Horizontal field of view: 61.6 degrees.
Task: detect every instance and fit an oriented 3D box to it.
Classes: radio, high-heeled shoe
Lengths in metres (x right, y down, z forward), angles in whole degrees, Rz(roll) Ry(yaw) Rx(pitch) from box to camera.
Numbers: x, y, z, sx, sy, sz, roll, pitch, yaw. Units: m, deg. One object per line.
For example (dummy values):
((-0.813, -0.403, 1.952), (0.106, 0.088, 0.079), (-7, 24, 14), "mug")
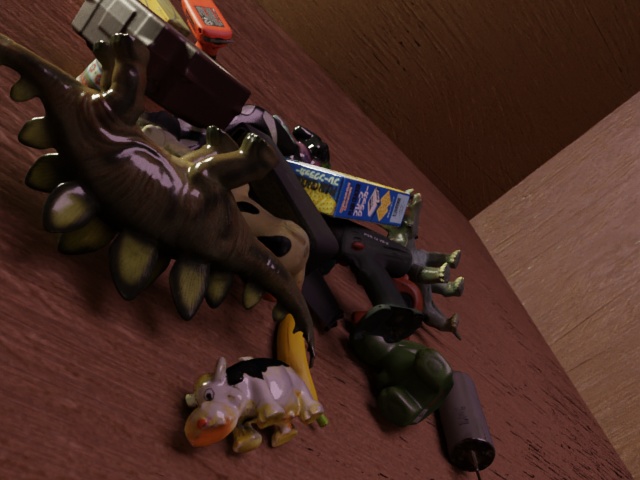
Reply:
((-0.085, -0.042, 0.776), (0.073, 0.131, 0.230), (14, 41, -59), "radio")
((-0.139, -0.146, 0.863), (0.248, 0.086, 0.145), (18, 54, -30), "high-heeled shoe")

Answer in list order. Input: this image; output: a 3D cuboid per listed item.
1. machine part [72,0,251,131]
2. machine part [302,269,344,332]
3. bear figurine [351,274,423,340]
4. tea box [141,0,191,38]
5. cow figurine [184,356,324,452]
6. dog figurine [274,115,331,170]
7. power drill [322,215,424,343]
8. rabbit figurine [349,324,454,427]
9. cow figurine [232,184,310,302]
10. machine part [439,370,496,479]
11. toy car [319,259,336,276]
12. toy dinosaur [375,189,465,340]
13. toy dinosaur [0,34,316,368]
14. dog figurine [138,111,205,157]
((-0.207, -0.238, 0.718), (0.201, 0.087, 0.201), (42, 10, 20), "machine part")
((-0.011, 0.074, 0.835), (0.084, 0.039, 0.139), (-27, 83, -40), "machine part")
((0.126, 0.126, 0.991), (0.195, 0.132, 0.120), (82, 16, -76), "bear figurine")
((-0.328, -0.420, 0.997), (0.170, 0.098, 0.068), (53, 19, 14), "tea box")
((-0.075, 0.152, 0.532), (0.167, 0.068, 0.098), (26, 24, -56), "cow figurine")
((-0.059, -0.128, 1.024), (0.191, 0.108, 0.219), (21, 35, -23), "dog figurine")
((0.057, 0.052, 0.812), (0.232, 0.086, 0.207), (15, 32, -33), "power drill")
((0.126, 0.189, 0.849), (0.170, 0.121, 0.159), (43, 10, 29), "rabbit figurine")
((-0.097, -0.016, 0.691), (0.195, 0.127, 0.085), (26, 13, 31), "cow figurine")
((0.250, 0.312, 0.942), (0.079, 0.079, 0.243), (44, 20, -16), "machine part")
((-0.002, -0.003, 0.936), (0.109, 0.103, 0.162), (45, 18, -10), "toy car")
((0.200, 0.091, 1.143), (0.131, 0.192, 0.404), (-56, 144, -37), "toy dinosaur")
((-0.140, -0.033, 0.535), (0.471, 0.198, 0.105), (38, -11, -25), "toy dinosaur")
((-0.234, -0.104, 0.654), (0.172, 0.121, 0.191), (11, 19, -46), "dog figurine")
